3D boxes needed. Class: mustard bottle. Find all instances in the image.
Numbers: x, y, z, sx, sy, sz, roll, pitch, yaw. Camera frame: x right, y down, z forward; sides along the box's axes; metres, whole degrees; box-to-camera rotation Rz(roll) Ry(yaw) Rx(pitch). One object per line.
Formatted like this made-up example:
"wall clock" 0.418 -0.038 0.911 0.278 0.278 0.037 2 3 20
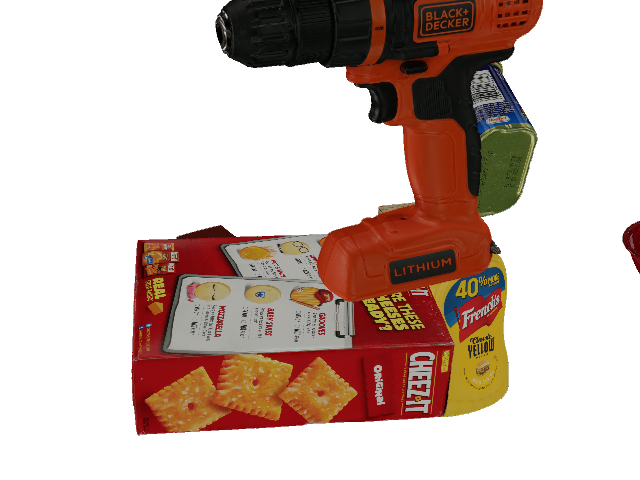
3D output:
"mustard bottle" 0.133 0.061 0.993 0.096 0.192 0.058 -12 17 -33

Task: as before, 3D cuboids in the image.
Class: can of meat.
"can of meat" 0.129 -0.081 0.857 0.057 0.084 0.102 -9 -41 -11

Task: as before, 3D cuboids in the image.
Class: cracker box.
"cracker box" -0.028 0.063 0.777 0.213 0.072 0.164 -2 29 -8

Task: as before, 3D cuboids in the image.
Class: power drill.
"power drill" 0.035 -0.061 0.599 0.184 0.188 0.057 -10 30 -17

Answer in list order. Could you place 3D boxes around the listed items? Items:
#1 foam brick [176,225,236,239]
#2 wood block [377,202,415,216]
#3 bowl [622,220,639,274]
"foam brick" -0.094 0.028 0.990 0.052 0.051 0.078 -14 34 -35
"wood block" 0.111 0.069 1.190 0.090 0.206 0.090 -6 28 -20
"bowl" 0.406 0.026 1.150 0.162 0.055 0.162 -2 24 1
